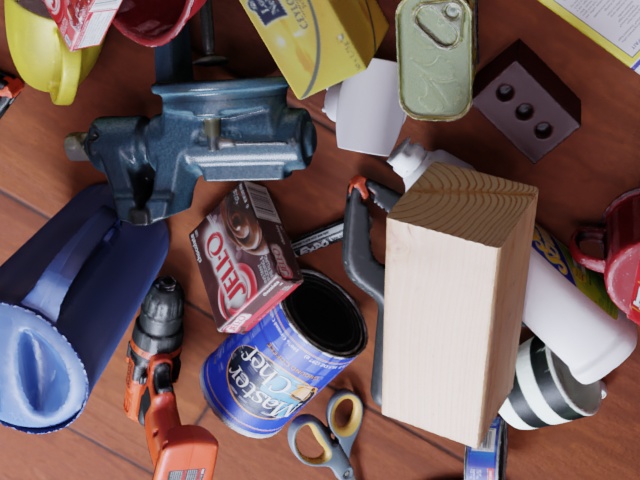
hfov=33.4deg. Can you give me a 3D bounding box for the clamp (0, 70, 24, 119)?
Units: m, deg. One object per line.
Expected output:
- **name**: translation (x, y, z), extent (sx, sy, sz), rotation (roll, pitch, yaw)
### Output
- **clamp**: translation (-0.365, -0.138, 1.001), extent (0.172, 0.039, 0.120), rotation (-17, 120, 17)

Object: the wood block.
- **wood block**: translation (0.109, 0.054, 0.855), extent (0.091, 0.090, 0.206), rotation (17, 130, 23)

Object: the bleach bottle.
- **bleach bottle**: translation (0.158, 0.008, 0.908), extent (0.250, 0.102, 0.068), rotation (40, 116, -11)

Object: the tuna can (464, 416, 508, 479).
- **tuna can**: translation (0.163, 0.214, 1.041), extent (0.034, 0.086, 0.086), rotation (2, 121, 15)

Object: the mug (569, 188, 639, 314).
- **mug**: translation (0.268, 0.012, 0.893), extent (0.117, 0.081, 0.093), rotation (10, 123, 9)

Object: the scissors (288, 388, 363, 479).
- **scissors**: translation (0.034, 0.224, 1.117), extent (0.096, 0.016, 0.201), rotation (-49, 134, -7)

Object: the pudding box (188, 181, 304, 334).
- **pudding box**: translation (-0.069, 0.016, 0.973), extent (0.039, 0.113, 0.090), rotation (15, 133, -42)

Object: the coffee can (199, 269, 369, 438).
- **coffee can**: translation (-0.036, 0.110, 1.022), extent (0.102, 0.102, 0.140), rotation (37, 122, -9)

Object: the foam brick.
- **foam brick**: translation (0.167, -0.113, 0.863), extent (0.078, 0.051, 0.053), rotation (41, 121, -11)

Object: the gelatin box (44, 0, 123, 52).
- **gelatin box**: translation (-0.177, -0.193, 0.782), extent (0.073, 0.030, 0.089), rotation (61, 144, 11)

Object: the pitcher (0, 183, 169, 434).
- **pitcher**: translation (-0.218, 0.040, 0.946), extent (0.149, 0.242, 0.145), rotation (-10, 117, 20)

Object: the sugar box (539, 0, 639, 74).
- **sugar box**: translation (0.246, -0.183, 0.803), extent (0.176, 0.048, 0.093), rotation (33, 123, -10)

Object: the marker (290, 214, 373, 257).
- **marker**: translation (-0.007, 0.001, 0.999), extent (0.121, 0.020, 0.020), rotation (-21, 113, 25)

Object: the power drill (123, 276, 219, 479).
- **power drill**: translation (-0.147, 0.154, 1.038), extent (0.057, 0.188, 0.185), rotation (-1, 127, -20)

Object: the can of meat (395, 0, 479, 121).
- **can of meat**: translation (0.095, -0.157, 0.836), extent (0.057, 0.083, 0.102), rotation (3, 121, 14)

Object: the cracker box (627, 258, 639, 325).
- **cracker box**: translation (0.336, -0.027, 0.795), extent (0.164, 0.072, 0.214), rotation (1, 108, -16)

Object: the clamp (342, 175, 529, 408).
- **clamp**: translation (0.090, 0.031, 0.964), extent (0.164, 0.036, 0.210), rotation (-23, 103, -5)

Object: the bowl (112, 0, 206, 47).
- **bowl**: translation (-0.114, -0.223, 0.759), extent (0.162, 0.055, 0.162), rotation (28, 129, 41)
